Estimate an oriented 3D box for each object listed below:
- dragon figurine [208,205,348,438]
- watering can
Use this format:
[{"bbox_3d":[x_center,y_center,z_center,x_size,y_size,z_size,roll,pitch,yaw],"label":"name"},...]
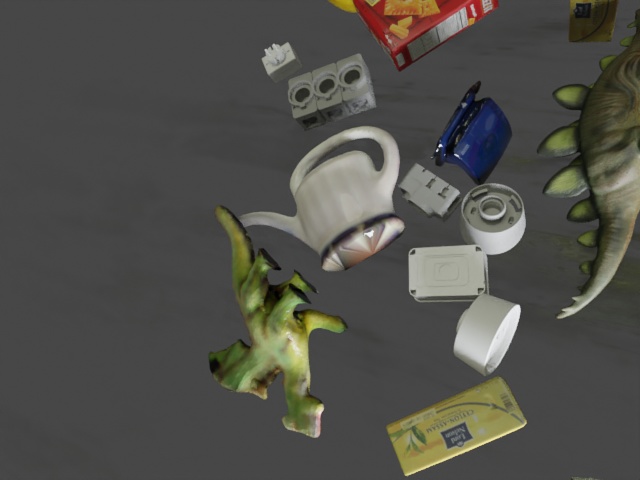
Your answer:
[{"bbox_3d":[-0.113,0.146,0.866,0.416,0.121,0.241,43,100,30],"label":"dragon figurine"},{"bbox_3d":[0.003,-0.045,0.885,0.344,0.103,0.228,-35,62,23],"label":"watering can"}]
